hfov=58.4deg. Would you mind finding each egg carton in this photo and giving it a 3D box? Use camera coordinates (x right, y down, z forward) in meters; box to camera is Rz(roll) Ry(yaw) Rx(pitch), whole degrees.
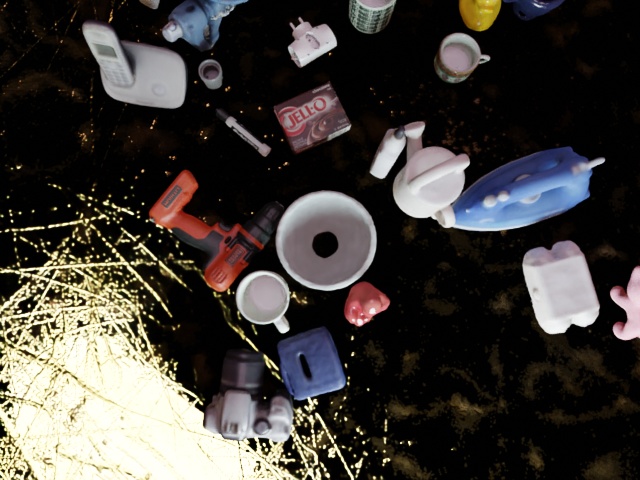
[{"bbox_3d":[0.412,0.081,0.988,0.107,0.069,0.150,-15,84,-4],"label":"egg carton"}]

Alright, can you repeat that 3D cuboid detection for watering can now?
[{"bbox_3d":[0.179,-0.106,0.935,0.101,0.194,0.173,-44,87,-6],"label":"watering can"}]

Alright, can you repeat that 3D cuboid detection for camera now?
[{"bbox_3d":[-0.112,0.250,0.928,0.143,0.100,0.137,5,83,-2],"label":"camera"}]

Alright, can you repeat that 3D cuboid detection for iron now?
[{"bbox_3d":[0.342,-0.083,0.967,0.258,0.141,0.118,-21,85,-5],"label":"iron"}]

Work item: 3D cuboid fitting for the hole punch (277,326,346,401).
[{"bbox_3d":[-0.016,0.205,0.942,0.101,0.091,0.109,-20,85,-5],"label":"hole punch"}]

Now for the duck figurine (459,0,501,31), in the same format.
[{"bbox_3d":[0.298,-0.445,1.034,0.077,0.086,0.104,6,83,-2],"label":"duck figurine"}]

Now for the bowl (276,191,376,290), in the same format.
[{"bbox_3d":[0.009,0.003,0.975,0.167,0.074,0.167,0,83,-3],"label":"bowl"}]

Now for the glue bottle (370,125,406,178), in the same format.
[{"bbox_3d":[0.119,-0.156,0.949,0.037,0.173,0.078,24,83,1],"label":"glue bottle"}]

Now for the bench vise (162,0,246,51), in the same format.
[{"bbox_3d":[-0.175,-0.416,0.941,0.121,0.219,0.207,22,83,0],"label":"bench vise"}]

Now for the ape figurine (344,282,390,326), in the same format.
[{"bbox_3d":[0.080,0.107,0.958,0.078,0.092,0.076,-3,84,-3],"label":"ape figurine"}]

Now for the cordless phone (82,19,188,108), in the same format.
[{"bbox_3d":[-0.300,-0.292,0.938,0.147,0.185,0.094,6,83,-2],"label":"cordless phone"}]

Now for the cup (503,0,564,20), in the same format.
[{"bbox_3d":[0.374,-0.436,1.032,0.118,0.095,0.092,-18,84,-4],"label":"cup"}]

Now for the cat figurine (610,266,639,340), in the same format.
[{"bbox_3d":[0.551,0.108,0.967,0.067,0.117,0.128,-5,84,-3],"label":"cat figurine"}]
